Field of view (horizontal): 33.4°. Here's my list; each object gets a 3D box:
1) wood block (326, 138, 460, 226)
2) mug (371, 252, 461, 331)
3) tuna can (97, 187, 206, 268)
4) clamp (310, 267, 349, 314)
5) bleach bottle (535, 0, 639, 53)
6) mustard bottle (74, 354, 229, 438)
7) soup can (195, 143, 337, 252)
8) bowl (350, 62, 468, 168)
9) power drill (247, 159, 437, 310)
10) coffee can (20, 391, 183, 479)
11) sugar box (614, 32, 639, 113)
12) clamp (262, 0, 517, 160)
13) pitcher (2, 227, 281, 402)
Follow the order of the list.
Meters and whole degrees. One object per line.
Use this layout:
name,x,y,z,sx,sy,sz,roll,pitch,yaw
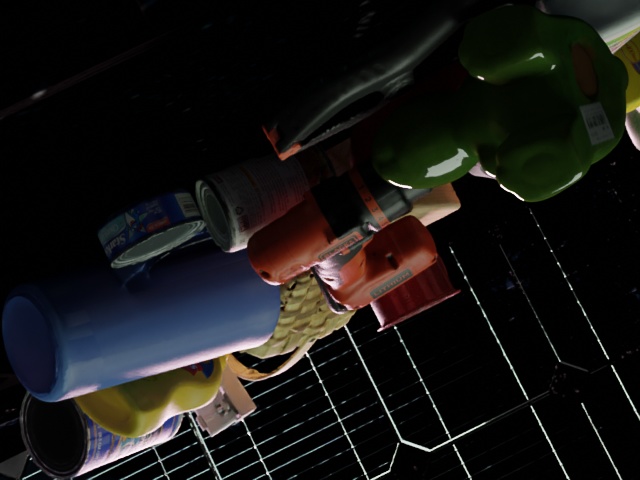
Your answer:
wood block,0.066,-0.052,1.091,0.090,0.091,0.205,-29,172,18
mug,0.090,0.033,1.084,0.117,0.081,0.093,-18,170,-48
tuna can,-0.140,-0.010,0.881,0.086,0.034,0.086,-26,173,-3
clamp,-0.007,0.001,1.076,0.039,0.120,0.171,-17,154,29
bleach bottle,0.221,-0.177,0.864,0.102,0.068,0.250,-27,175,8
mustard bottle,-0.157,0.140,1.098,0.191,0.096,0.058,-16,129,-57
soup can,-0.044,-0.038,0.885,0.102,0.068,0.069,-23,172,-21
bowl,0.085,-0.106,0.906,0.162,0.055,0.162,-26,173,-4
power drill,0.044,-0.010,0.893,0.184,0.057,0.187,-29,158,7
coffee can,-0.229,0.183,1.128,0.103,0.103,0.140,-31,169,34
sugar box,0.331,-0.191,1.021,0.176,0.093,0.048,-27,169,-6
clamp,0.056,-0.123,0.752,0.210,0.036,0.164,-32,171,19
pitcher,-0.161,0.058,0.990,0.242,0.149,0.145,-16,-170,-43
